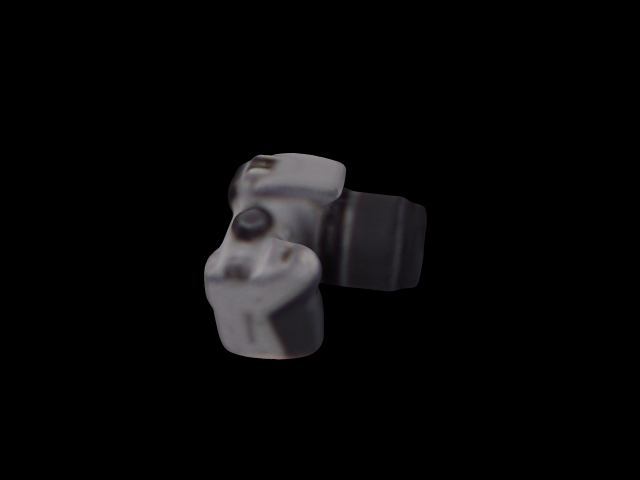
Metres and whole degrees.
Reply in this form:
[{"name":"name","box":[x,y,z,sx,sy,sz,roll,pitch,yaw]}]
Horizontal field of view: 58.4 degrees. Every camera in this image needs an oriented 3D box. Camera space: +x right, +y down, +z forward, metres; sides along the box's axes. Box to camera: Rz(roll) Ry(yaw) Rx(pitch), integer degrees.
[{"name":"camera","box":[0.004,0.001,0.400,0.136,0.101,0.143,6,43,7]}]
